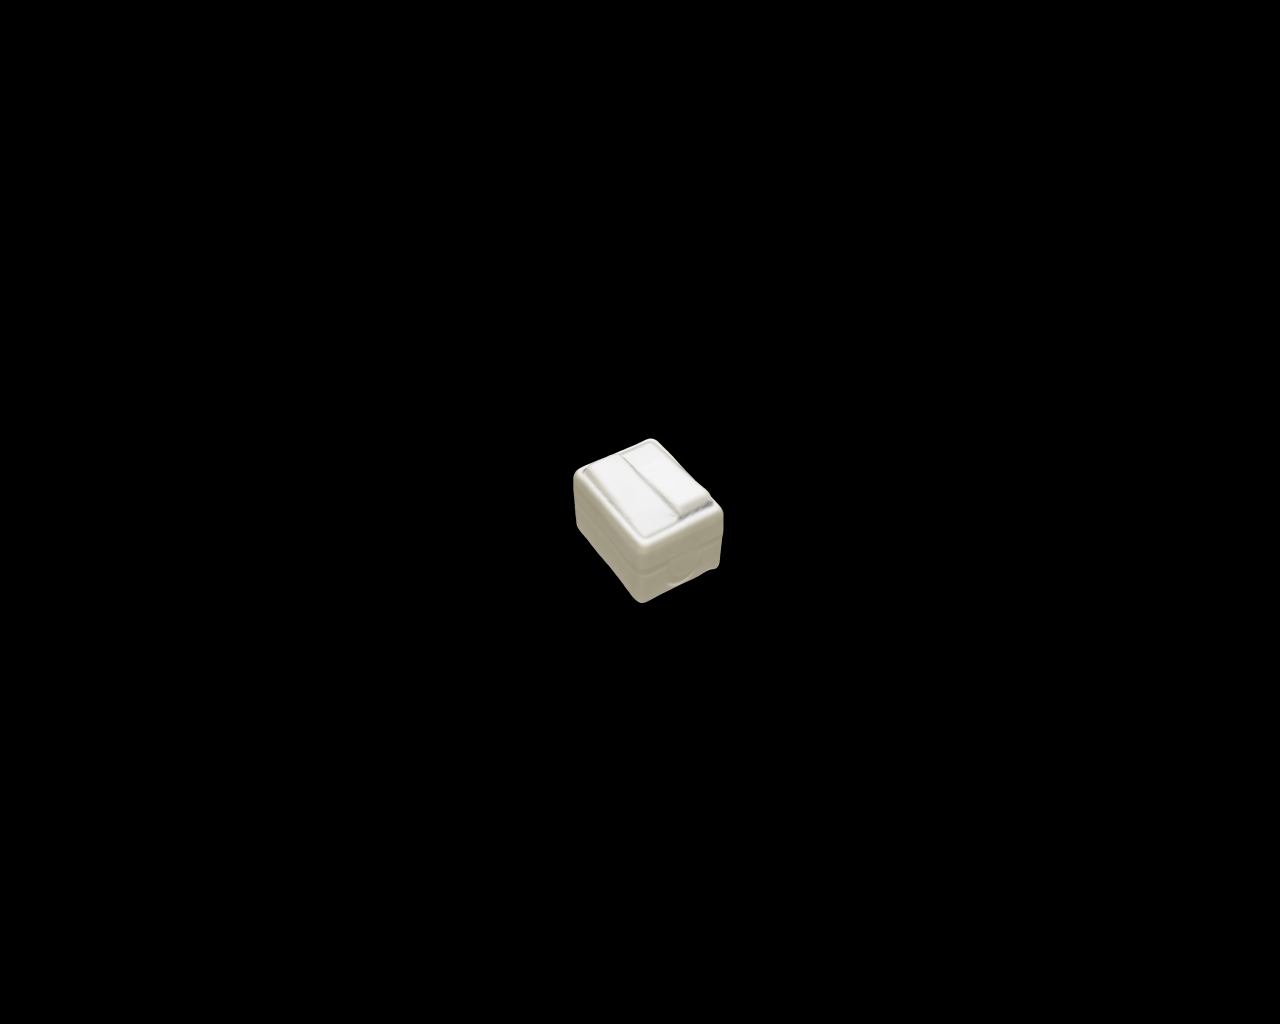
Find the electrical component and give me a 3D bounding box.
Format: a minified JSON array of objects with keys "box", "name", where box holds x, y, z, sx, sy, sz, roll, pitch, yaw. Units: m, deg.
[{"box":[0.001,-0.003,0.650,0.062,0.061,0.096,-24,50,-22],"name":"electrical component"}]
